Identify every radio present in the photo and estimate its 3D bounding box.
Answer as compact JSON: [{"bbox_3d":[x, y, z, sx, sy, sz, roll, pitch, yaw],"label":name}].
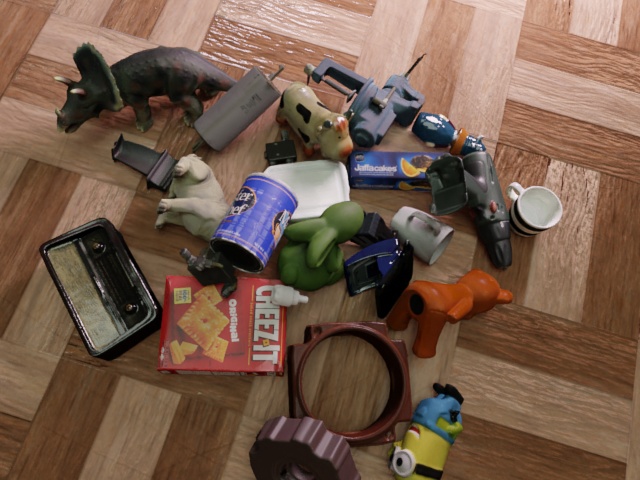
[{"bbox_3d":[-0.378,0.082,0.946,0.131,0.073,0.229,-30,76,-13],"label":"radio"}]

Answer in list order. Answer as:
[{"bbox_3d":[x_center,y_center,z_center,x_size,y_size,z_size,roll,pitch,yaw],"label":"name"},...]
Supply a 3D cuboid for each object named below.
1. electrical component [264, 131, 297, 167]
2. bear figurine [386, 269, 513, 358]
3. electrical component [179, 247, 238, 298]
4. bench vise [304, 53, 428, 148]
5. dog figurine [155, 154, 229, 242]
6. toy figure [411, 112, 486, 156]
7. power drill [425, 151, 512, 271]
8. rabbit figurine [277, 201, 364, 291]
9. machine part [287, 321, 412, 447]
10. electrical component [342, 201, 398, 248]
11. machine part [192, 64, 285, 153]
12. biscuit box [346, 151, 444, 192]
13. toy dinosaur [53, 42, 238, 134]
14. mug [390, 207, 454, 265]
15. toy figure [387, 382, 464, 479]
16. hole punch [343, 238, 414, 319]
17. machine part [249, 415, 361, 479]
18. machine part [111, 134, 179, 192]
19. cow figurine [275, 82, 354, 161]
[{"bbox_3d":[-0.081,-0.175,1.080,0.063,0.021,0.094,-9,72,-6],"label":"electrical component"},{"bbox_3d":[0.236,0.120,0.966,0.196,0.131,0.120,-2,31,-35],"label":"bear figurine"},{"bbox_3d":[-0.178,0.052,0.888,0.078,0.102,0.045,-9,47,15],"label":"electrical component"},{"bbox_3d":[0.085,-0.300,1.085,0.241,0.129,0.223,32,70,2],"label":"bench vise"},{"bbox_3d":[-0.191,-0.063,1.006,0.190,0.121,0.172,20,75,-11],"label":"dog figurine"},{"bbox_3d":[0.265,-0.210,1.096,0.154,0.064,0.058,26,34,0],"label":"toy figure"},{"bbox_3d":[0.285,-0.065,0.987,0.207,0.086,0.232,9,69,-41],"label":"power drill"},{"bbox_3d":[-0.002,-0.003,0.928,0.121,0.159,0.170,48,116,18],"label":"rabbit figurine"},{"bbox_3d":[0.048,0.240,0.903,0.201,0.087,0.201,-1,75,-8],"label":"machine part"},{"bbox_3d":[0.080,-0.023,0.982,0.075,0.119,0.048,-1,63,44],"label":"electrical component"},{"bbox_3d":[-0.160,-0.252,1.042,0.243,0.079,0.079,-39,77,9],"label":"machine part"},{"bbox_3d":[0.154,-0.136,1.061,0.203,0.059,0.063,1,71,-3],"label":"biscuit box"},{"bbox_3d":[-0.300,-0.306,1.023,0.405,0.192,0.131,-15,75,-7],"label":"toy dinosaur"},{"bbox_3d":[0.184,-0.018,1.004,0.107,0.109,0.081,34,77,23],"label":"mug"},{"bbox_3d":[0.184,0.331,0.895,0.089,0.082,0.180,33,70,10],"label":"toy figure"},{"bbox_3d":[0.107,0.059,0.961,0.092,0.142,0.116,29,62,30],"label":"hole punch"},{"bbox_3d":[-0.026,0.352,0.827,0.179,0.179,0.056,35,34,8],"label":"machine part"},{"bbox_3d":[-0.343,-0.151,1.048,0.139,0.039,0.084,29,77,5],"label":"machine part"},{"bbox_3d":[-0.004,-0.228,1.032,0.085,0.127,0.195,-28,65,-24],"label":"cow figurine"}]
